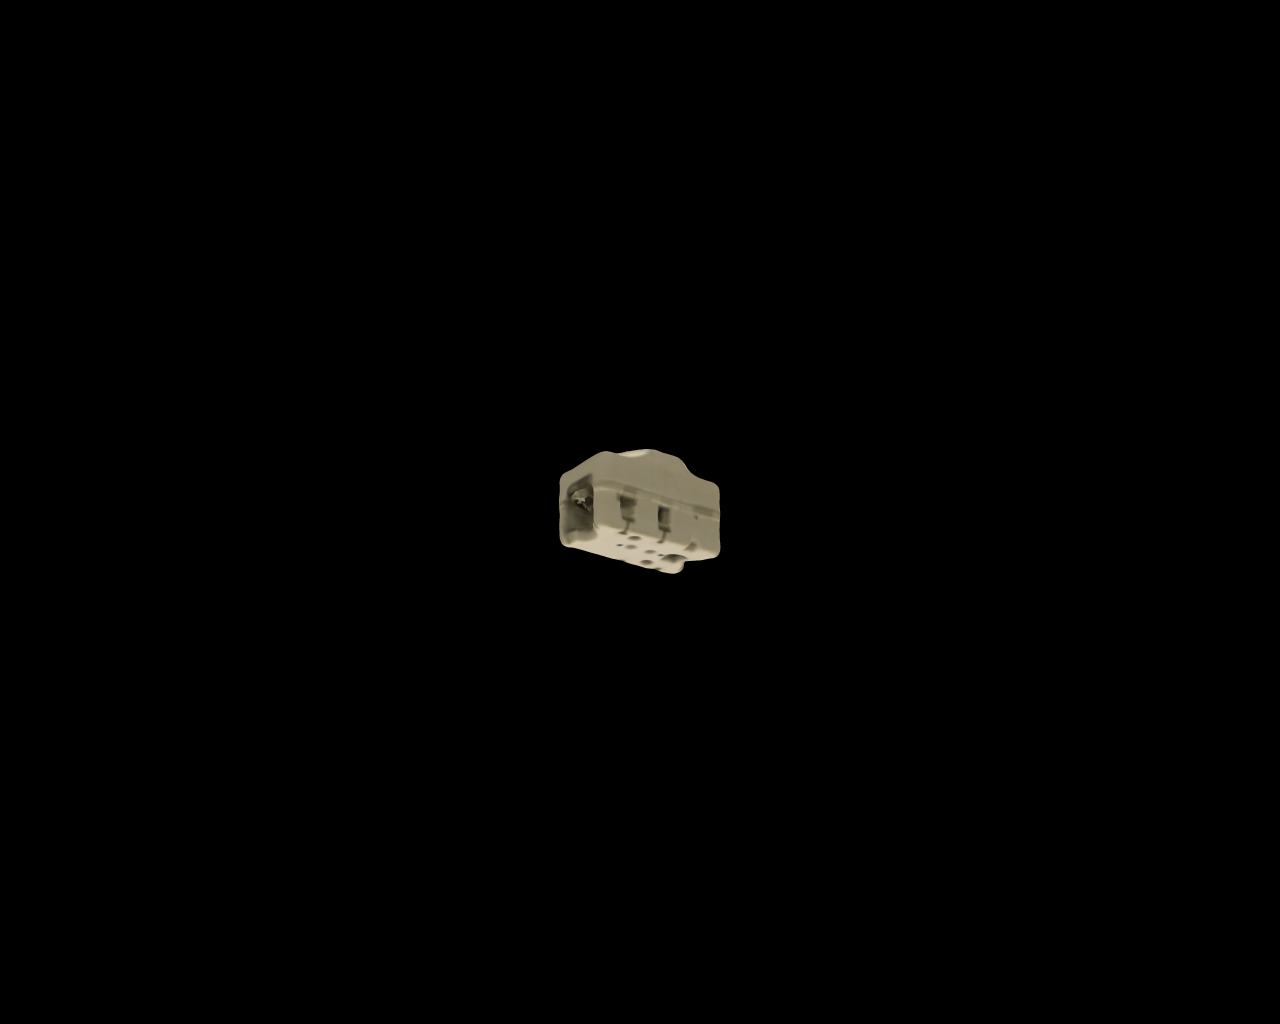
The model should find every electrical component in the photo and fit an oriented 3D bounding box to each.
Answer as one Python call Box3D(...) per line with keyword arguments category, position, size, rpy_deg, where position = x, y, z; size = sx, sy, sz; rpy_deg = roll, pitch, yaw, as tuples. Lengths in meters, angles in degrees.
Box3D(category="electrical component", position=(0.001, -0.003, 0.650), size=(0.089, 0.056, 0.050), rpy_deg=(16, -27, -34))
